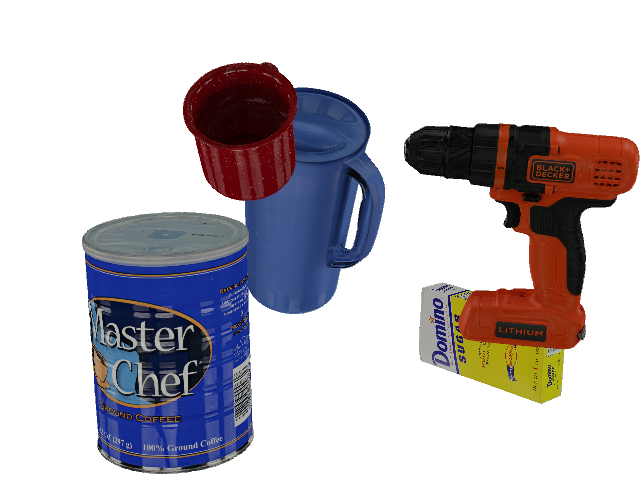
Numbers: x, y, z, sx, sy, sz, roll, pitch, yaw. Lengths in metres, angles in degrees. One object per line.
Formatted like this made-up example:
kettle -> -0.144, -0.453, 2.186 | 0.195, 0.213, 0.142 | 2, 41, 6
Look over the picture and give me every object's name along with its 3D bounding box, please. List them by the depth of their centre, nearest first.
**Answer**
coffee can -> -0.095, 0.062, 0.680 | 0.103, 0.140, 0.103 | -1, 16, 0
power drill -> 0.157, -0.005, 0.880 | 0.184, 0.188, 0.057 | 6, 28, 10
mug -> -0.060, -0.097, 0.897 | 0.093, 0.117, 0.081 | 12, -32, 11
pitcher -> -0.016, -0.031, 1.175 | 0.145, 0.243, 0.149 | 1, 42, -6
sugar box -> 0.189, 0.112, 1.200 | 0.177, 0.093, 0.048 | 13, 18, 43
